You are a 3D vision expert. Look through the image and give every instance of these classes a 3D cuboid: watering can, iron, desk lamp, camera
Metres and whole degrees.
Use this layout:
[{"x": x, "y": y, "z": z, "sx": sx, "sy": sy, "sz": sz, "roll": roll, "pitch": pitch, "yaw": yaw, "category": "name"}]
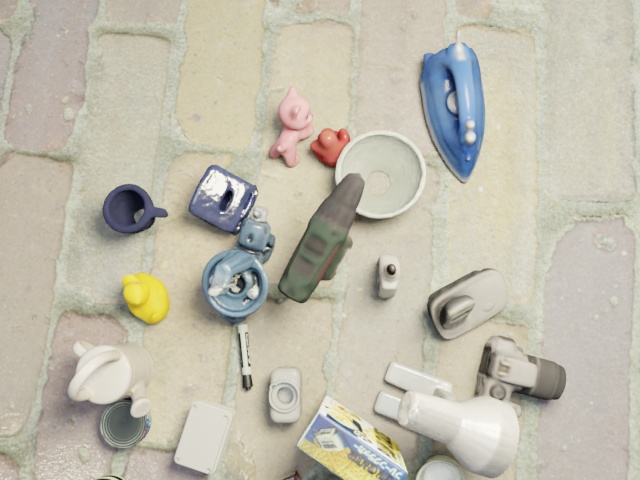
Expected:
[{"x": -0.360, "y": 0.234, "z": 0.988, "sx": 0.172, "sy": 0.194, "sz": 0.101, "roll": 16, "pitch": 83, "yaw": 6, "category": "watering can"}, {"x": 0.259, "y": -0.246, "z": 1.051, "sx": 0.118, "sy": 0.141, "sz": 0.258, "roll": -8, "pitch": 81, "yaw": 2, "category": "iron"}, {"x": 0.199, "y": 0.290, "z": 0.939, "sx": 0.203, "sy": 0.213, "sz": 0.118, "roll": 19, "pitch": 83, "yaw": 6, "category": "desk lamp"}, {"x": 0.349, "y": 0.249, "z": 0.994, "sx": 0.136, "sy": 0.101, "sz": 0.143, "roll": 14, "pitch": 83, "yaw": 5, "category": "camera"}]

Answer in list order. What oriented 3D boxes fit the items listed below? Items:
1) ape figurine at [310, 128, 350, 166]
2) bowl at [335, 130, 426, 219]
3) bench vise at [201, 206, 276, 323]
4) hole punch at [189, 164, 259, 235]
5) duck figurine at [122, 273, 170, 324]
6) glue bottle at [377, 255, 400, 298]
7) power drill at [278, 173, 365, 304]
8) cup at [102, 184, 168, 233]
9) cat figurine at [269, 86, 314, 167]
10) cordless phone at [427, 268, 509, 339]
[{"x": 0.019, "y": -0.183, "z": 1.080, "sx": 0.077, "sy": 0.092, "sz": 0.076, "roll": -4, "pitch": 81, "yaw": 3, "category": "ape figurine"}, {"x": 0.112, "y": -0.117, "z": 1.074, "sx": 0.167, "sy": 0.075, "sz": 0.167, "roll": 0, "pitch": 82, "yaw": 3, "category": "bowl"}, {"x": -0.150, "y": 0.038, "z": 0.992, "sx": 0.121, "sy": 0.220, "sz": 0.207, "roll": 0, "pitch": 81, "yaw": 3, "category": "bench vise"}, {"x": -0.178, "y": -0.076, "z": 1.076, "sx": 0.101, "sy": 0.091, "sz": 0.109, "roll": 24, "pitch": 84, "yaw": 7, "category": "hole punch"}, {"x": -0.329, "y": 0.106, "z": 1.060, "sx": 0.077, "sy": 0.086, "sz": 0.104, "roll": -34, "pitch": 81, "yaw": -2, "category": "duck figurine"}, {"x": 0.120, "y": 0.059, "z": 0.998, "sx": 0.037, "sy": 0.173, "sz": 0.078, "roll": 1, "pitch": 81, "yaw": 4, "category": "glue bottle"}, {"x": 0.009, "y": 0.004, "z": 0.994, "sx": 0.075, "sy": 0.208, "sz": 0.230, "roll": 29, "pitch": 84, "yaw": 7, "category": "power drill"}, {"x": -0.334, "y": -0.050, "z": 1.078, "sx": 0.117, "sy": 0.095, "sz": 0.092, "roll": 6, "pitch": 82, "yaw": 4, "category": "cup"}, {"x": -0.054, "y": -0.215, "z": 1.076, "sx": 0.067, "sy": 0.118, "sz": 0.128, "roll": 22, "pitch": 83, "yaw": 6, "category": "cat figurine"}, {"x": 0.261, "y": 0.105, "z": 0.978, "sx": 0.147, "sy": 0.185, "sz": 0.094, "roll": -33, "pitch": 81, "yaw": -2, "category": "cordless phone"}]
